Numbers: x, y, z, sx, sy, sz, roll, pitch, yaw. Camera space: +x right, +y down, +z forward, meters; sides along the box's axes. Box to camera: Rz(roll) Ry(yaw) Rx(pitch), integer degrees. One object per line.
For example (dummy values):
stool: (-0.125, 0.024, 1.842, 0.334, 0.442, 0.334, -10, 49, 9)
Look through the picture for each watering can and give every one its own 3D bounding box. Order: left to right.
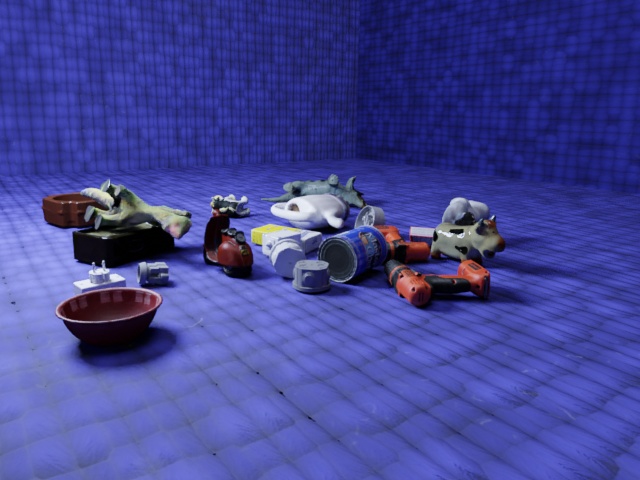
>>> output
watering can: (0.005, -0.080, 1.589, 0.226, 0.103, 0.349, -11, 18, -42)

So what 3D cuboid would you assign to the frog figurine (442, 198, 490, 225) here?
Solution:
frog figurine: (0.418, -0.064, 1.473, 0.121, 0.136, 0.163, -24, 17, 35)

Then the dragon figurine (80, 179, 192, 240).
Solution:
dragon figurine: (-0.454, -0.073, 1.324, 0.241, 0.122, 0.413, 15, 5, -38)
